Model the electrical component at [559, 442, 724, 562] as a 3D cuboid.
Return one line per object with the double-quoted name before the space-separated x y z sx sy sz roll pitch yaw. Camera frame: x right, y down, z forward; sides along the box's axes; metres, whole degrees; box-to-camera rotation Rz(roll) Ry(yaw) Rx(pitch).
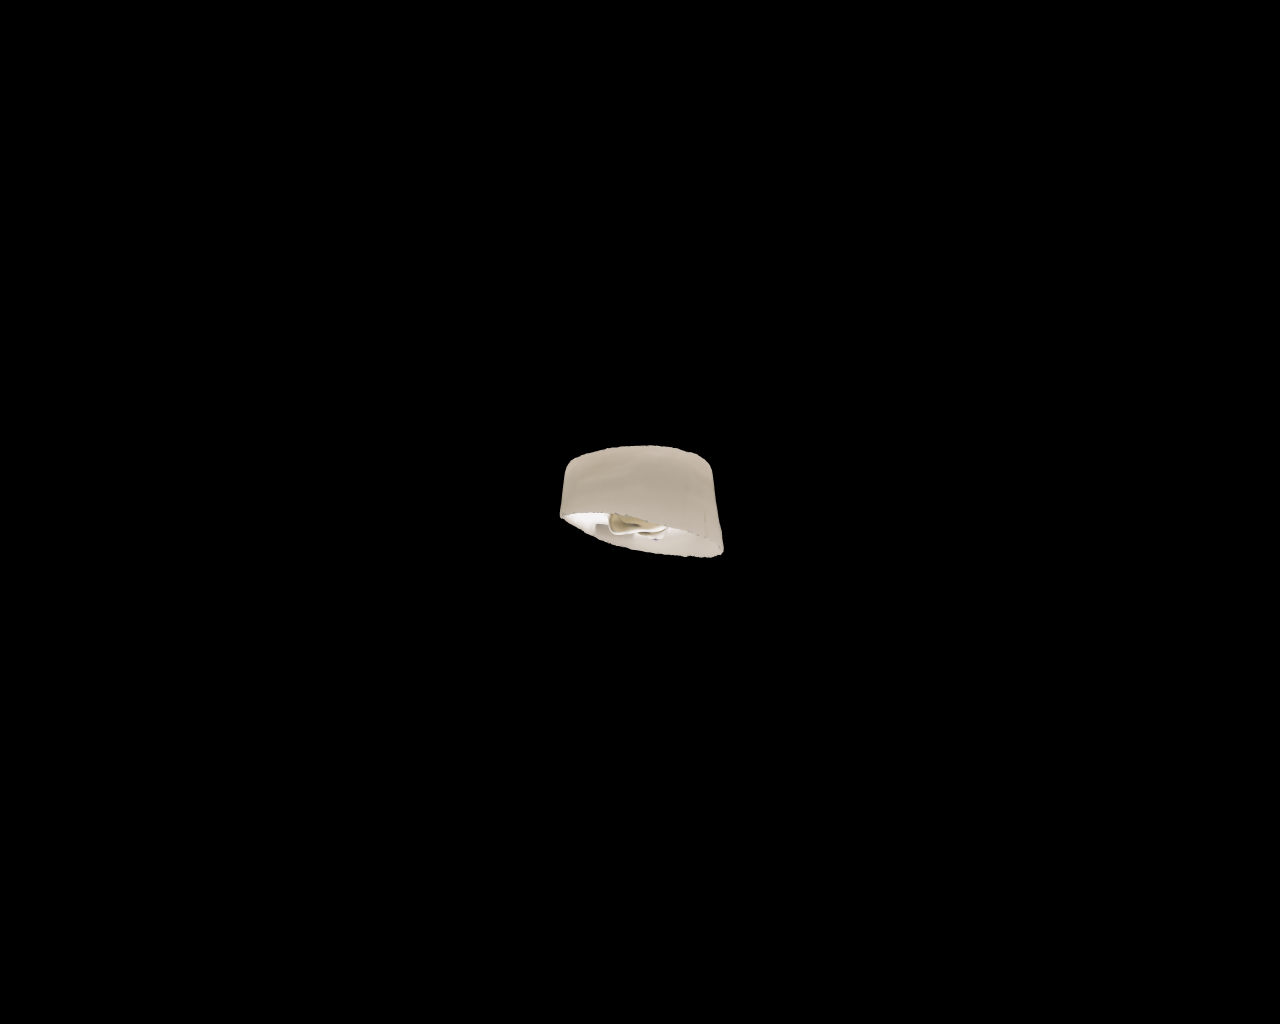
"electrical component" 0.001 -0.003 0.650 0.099 0.064 0.099 0 -18 0
